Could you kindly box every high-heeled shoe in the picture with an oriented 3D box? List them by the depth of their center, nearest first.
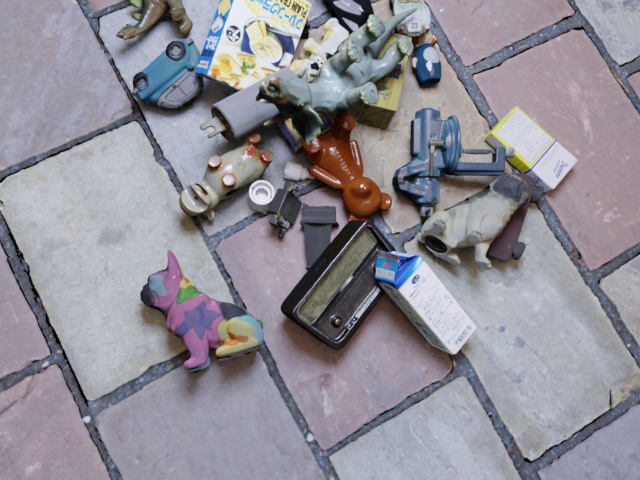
[{"bbox_3d":[0.005,-0.526,1.169,0.249,0.086,0.145,19,108,15],"label":"high-heeled shoe"}]

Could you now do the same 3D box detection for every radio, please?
[{"bbox_3d":[0.047,0.084,1.011,0.131,0.073,0.229,45,77,-21],"label":"radio"}]

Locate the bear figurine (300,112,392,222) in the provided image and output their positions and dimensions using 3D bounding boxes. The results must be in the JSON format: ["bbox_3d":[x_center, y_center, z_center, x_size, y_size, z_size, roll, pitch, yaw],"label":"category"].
[{"bbox_3d":[0.056,-0.127,1.050,0.120,0.132,0.196,-32,78,-9],"label":"bear figurine"}]

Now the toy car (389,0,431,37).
[{"bbox_3d":[0.189,-0.496,1.144,0.074,0.056,0.202,-1,51,0],"label":"toy car"}]

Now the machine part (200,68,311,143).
[{"bbox_3d":[-0.115,-0.255,1.014,0.243,0.079,0.079,-34,84,-22],"label":"machine part"}]

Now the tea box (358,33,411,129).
[{"bbox_3d":[0.133,-0.329,1.113,0.068,0.098,0.169,13,79,-3],"label":"tea box"}]

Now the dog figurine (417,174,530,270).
[{"bbox_3d":[0.300,-0.053,1.058,0.173,0.121,0.190,19,58,32],"label":"dog figurine"}]

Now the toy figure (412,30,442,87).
[{"bbox_3d":[0.227,-0.409,1.162,0.064,0.058,0.154,3,73,-45],"label":"toy figure"}]

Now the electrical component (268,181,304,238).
[{"bbox_3d":[-0.064,-0.062,1.043,0.045,0.078,0.102,13,68,35],"label":"electrical component"}]

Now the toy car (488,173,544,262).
[{"bbox_3d":[0.391,-0.047,1.105,0.089,0.053,0.202,22,73,4],"label":"toy car"}]

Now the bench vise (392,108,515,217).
[{"bbox_3d":[0.272,-0.154,1.084,0.241,0.129,0.223,0,81,-2],"label":"bench vise"}]

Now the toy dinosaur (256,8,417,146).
[{"bbox_3d":[0.047,-0.305,0.992,0.131,0.192,0.405,58,46,-16],"label":"toy dinosaur"}]

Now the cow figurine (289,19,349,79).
[{"bbox_3d":[0.005,-0.375,1.126,0.098,0.068,0.167,42,78,-3],"label":"cow figurine"}]

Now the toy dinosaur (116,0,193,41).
[{"bbox_3d":[-0.286,-0.590,1.121,0.199,0.105,0.471,31,72,4],"label":"toy dinosaur"}]

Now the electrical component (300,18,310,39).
[{"bbox_3d":[-0.085,-0.497,1.144,0.115,0.058,0.134,-8,80,-10],"label":"electrical component"}]

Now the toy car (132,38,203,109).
[{"bbox_3d":[-0.288,-0.316,1.065,0.161,0.109,0.103,-44,102,-4],"label":"toy car"}]

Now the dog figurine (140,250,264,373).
[{"bbox_3d":[-0.218,0.120,0.981,0.192,0.108,0.219,-19,79,-9],"label":"dog figurine"}]

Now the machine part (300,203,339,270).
[{"bbox_3d":[-0.002,-0.003,1.063,0.084,0.039,0.139,5,76,-10],"label":"machine part"}]

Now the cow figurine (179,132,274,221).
[{"bbox_3d":[-0.188,-0.114,1.034,0.195,0.127,0.085,-40,86,-26],"label":"cow figurine"}]
